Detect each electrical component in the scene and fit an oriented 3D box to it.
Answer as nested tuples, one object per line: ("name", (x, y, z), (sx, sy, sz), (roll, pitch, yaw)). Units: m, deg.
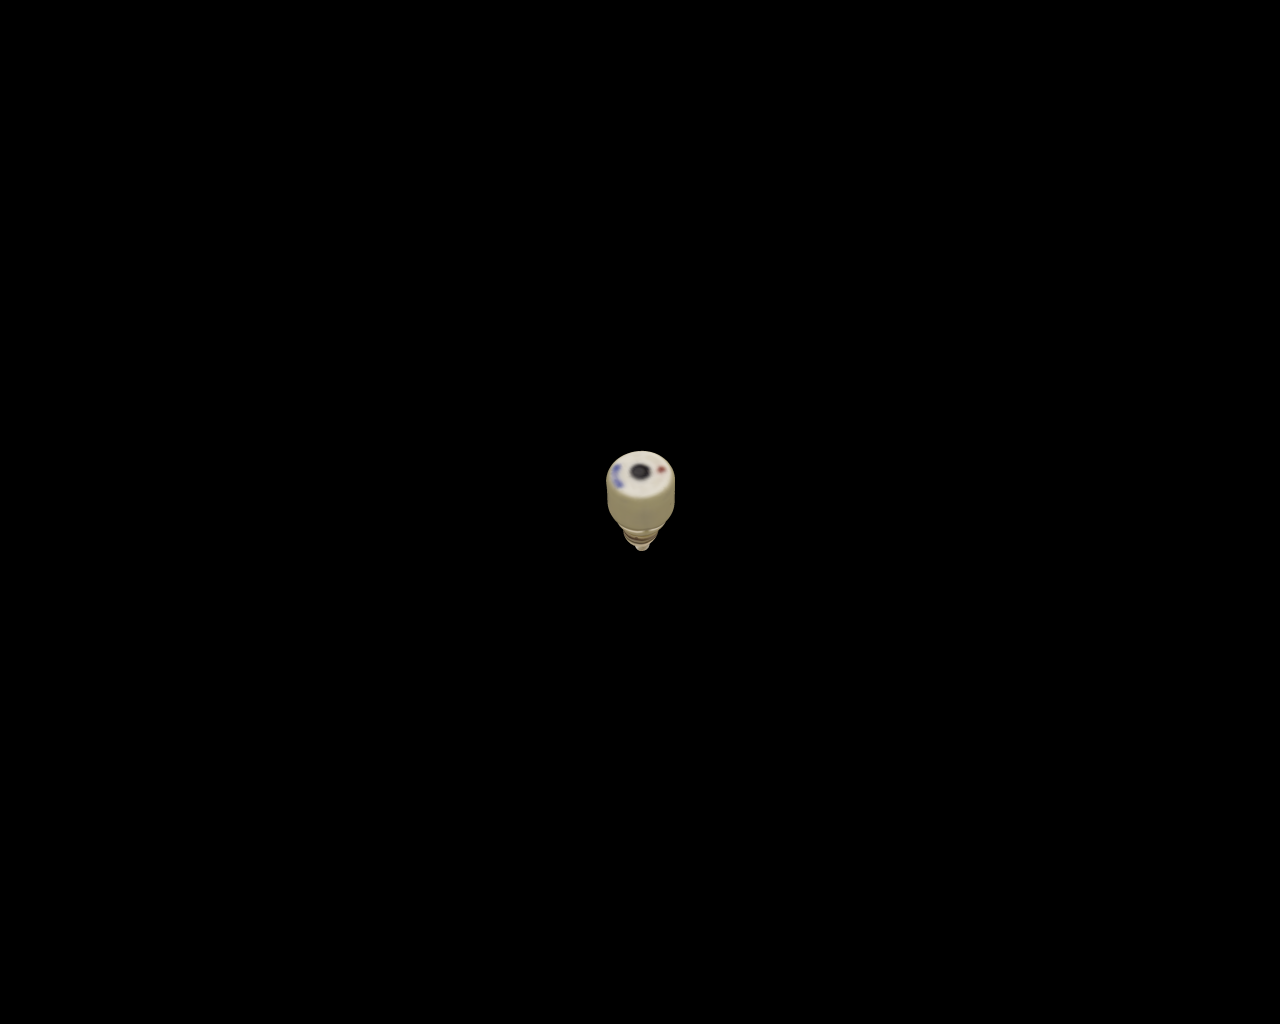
("electrical component", (0.001, -0.003, 0.650), (0.040, 0.040, 0.078), (0, -38, 0))
